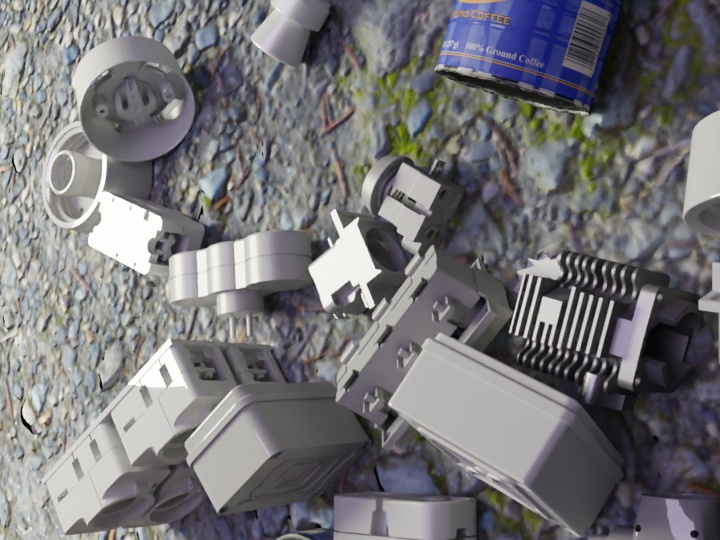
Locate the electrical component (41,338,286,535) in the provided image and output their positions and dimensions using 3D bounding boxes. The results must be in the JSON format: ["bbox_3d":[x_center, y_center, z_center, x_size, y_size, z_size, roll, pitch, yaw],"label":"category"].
[{"bbox_3d":[-0.150,0.137,0.845,0.186,0.105,0.060,-45,59,26],"label":"electrical component"}]

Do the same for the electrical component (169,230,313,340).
[{"bbox_3d":[-0.095,0.018,0.849,0.138,0.052,0.073,-12,77,38],"label":"electrical component"}]

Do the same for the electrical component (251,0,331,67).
[{"bbox_3d":[-0.054,-0.195,0.848,0.045,0.045,0.055,46,112,34],"label":"electrical component"}]

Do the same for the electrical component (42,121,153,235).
[{"bbox_3d":[-0.248,-0.084,0.985,0.108,0.060,0.108,-6,80,40],"label":"electrical component"}]

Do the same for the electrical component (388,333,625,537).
[{"bbox_3d":[0.089,0.099,0.644,0.109,0.108,0.056,26,77,39],"label":"electrical component"}]

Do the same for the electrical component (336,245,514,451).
[{"bbox_3d":[0.039,0.049,0.719,0.121,0.063,0.078,-54,14,21],"label":"electrical component"}]

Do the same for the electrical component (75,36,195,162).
[{"bbox_3d":[-0.196,-0.150,0.929,0.099,0.099,0.064,-42,54,28],"label":"electrical component"}]

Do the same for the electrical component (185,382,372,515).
[{"bbox_3d":[-0.058,0.124,0.766,0.078,0.113,0.057,-48,60,25],"label":"electrical component"}]

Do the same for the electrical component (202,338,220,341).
[{"bbox_3d":[-0.143,0.080,0.889,0.078,0.040,0.040,-36,63,31],"label":"electrical component"}]

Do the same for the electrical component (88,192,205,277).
[{"bbox_3d":[-0.181,-0.029,0.925,0.089,0.056,0.050,23,99,39],"label":"electrical component"}]

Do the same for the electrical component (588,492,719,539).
[{"bbox_3d":[0.167,0.167,0.617,0.079,0.043,0.077,-4,81,39],"label":"electrical component"}]

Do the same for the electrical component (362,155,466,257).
[{"bbox_3d":[0.035,-0.051,0.755,0.055,0.048,0.066,33,105,30],"label":"electrical component"}]

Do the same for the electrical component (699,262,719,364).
[{"bbox_3d":[0.249,0.027,0.553,0.121,0.079,0.063,9,112,40],"label":"electrical component"}]

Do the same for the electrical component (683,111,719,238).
[{"bbox_3d":[0.225,-0.056,0.561,0.108,0.108,0.060,-6,74,39],"label":"electrical component"}]

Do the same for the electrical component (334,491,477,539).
[{"bbox_3d":[0.030,0.182,0.723,0.095,0.054,0.059,-6,81,39],"label":"electrical component"}]

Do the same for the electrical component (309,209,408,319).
[{"bbox_3d":[0.000,0.000,0.780,0.064,0.042,0.081,-40,60,33],"label":"electrical component"}]
